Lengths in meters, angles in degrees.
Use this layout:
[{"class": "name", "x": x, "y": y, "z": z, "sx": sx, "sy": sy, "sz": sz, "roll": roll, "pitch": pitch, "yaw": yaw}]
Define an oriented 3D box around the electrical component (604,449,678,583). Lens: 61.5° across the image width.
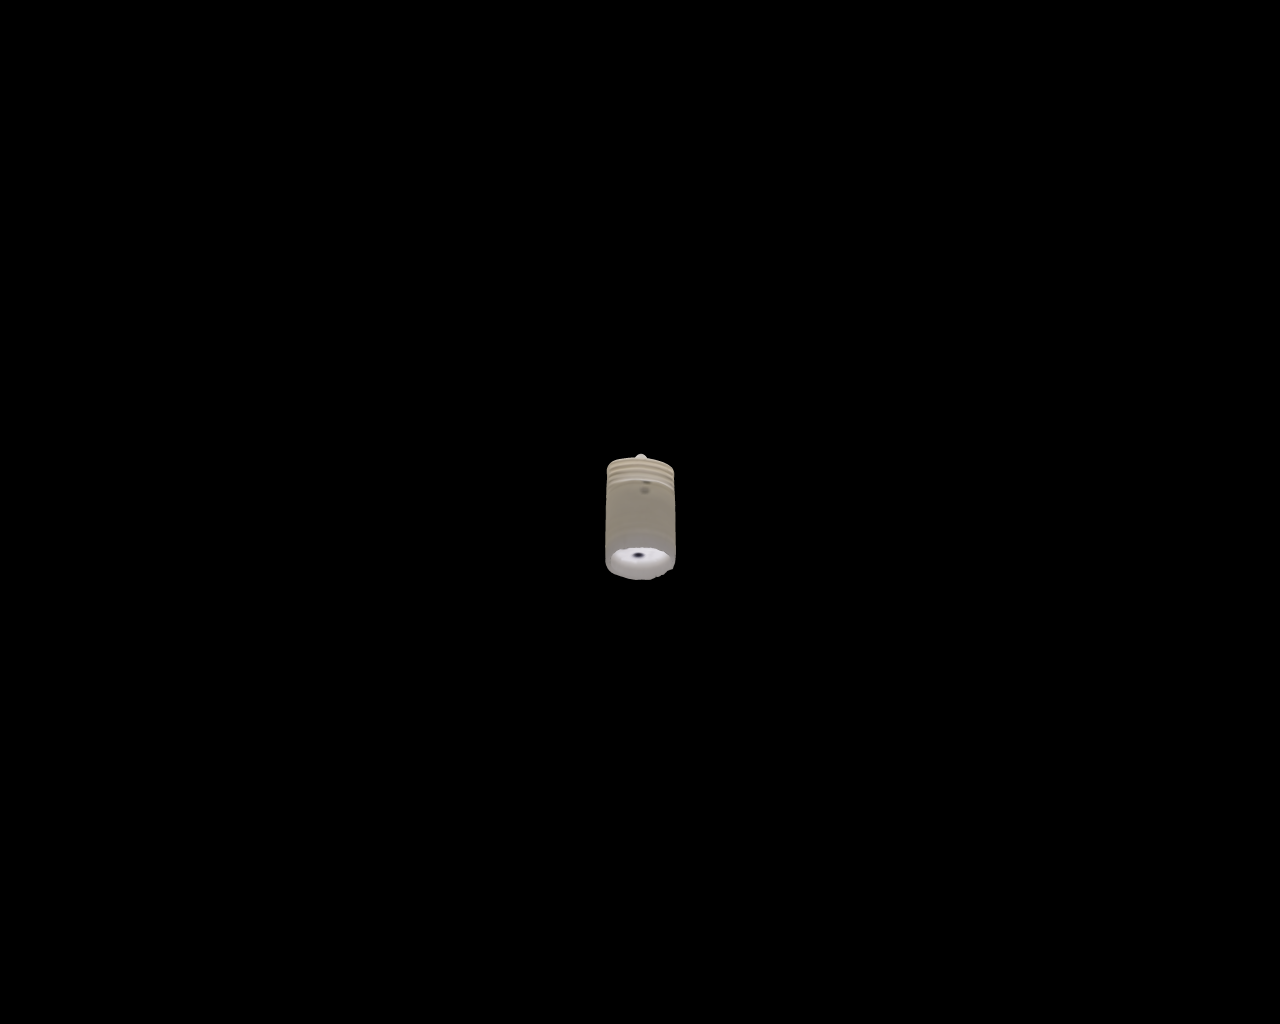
[{"class": "electrical component", "x": 0.001, "y": -0.003, "z": 0.650, "sx": 0.043, "sy": 0.081, "sz": 0.043, "roll": 0, "pitch": -32, "yaw": 0}]
